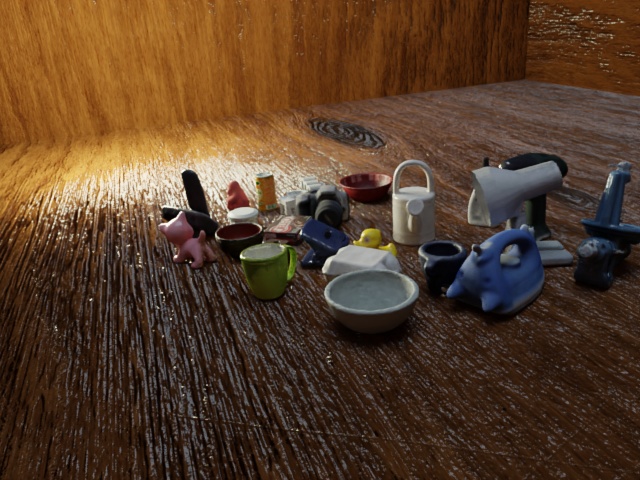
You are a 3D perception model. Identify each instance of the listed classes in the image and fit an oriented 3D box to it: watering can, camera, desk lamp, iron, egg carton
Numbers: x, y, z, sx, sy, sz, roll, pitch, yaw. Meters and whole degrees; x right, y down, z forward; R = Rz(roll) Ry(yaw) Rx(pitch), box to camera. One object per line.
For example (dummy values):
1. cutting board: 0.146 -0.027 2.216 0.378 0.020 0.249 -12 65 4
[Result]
1. watering can: 0.222 -0.090 1.341 0.101 0.194 0.172 -10 23 -13
2. camera: 0.006 -0.083 1.486 0.143 0.101 0.137 -3 22 2
3. desk lamp: 0.420 -0.057 1.201 0.203 0.214 0.118 -3 22 2
4. iron: 0.352 0.039 1.075 0.259 0.141 0.118 -23 29 -38
5. egg carton: 0.086 0.062 1.161 0.149 0.069 0.107 9 26 29

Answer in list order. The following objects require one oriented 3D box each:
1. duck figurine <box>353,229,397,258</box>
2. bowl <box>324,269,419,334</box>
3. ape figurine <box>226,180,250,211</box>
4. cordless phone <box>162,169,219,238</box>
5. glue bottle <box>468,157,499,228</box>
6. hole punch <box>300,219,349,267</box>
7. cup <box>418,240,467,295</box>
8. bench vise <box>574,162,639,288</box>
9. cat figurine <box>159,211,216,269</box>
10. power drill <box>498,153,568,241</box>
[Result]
1. duck figurine: 0.117 0.017 1.243 0.105 0.086 0.077 -11 23 -16
2. bowl: 0.092 0.118 1.016 0.167 0.075 0.167 -4 22 2
3. ape figurine: -0.243 -0.128 1.650 0.076 0.092 0.078 9 26 29
4. cordless phone: -0.343 -0.099 1.473 0.147 0.185 0.094 10 26 30
5. glue bottle: 0.405 -0.118 1.404 0.077 0.173 0.037 12 27 34
6. hole punch: 0.012 0.005 1.284 0.101 0.091 0.109 2 23 14
7. cup: 0.230 0.064 1.098 0.091 0.095 0.118 10 26 31
8. bench vise: 0.564 -0.029 1.099 0.121 0.220 0.208 7 25 25
9. cat figurine: -0.310 -0.005 1.330 0.127 0.118 0.067 11 27 32
10. power drill: 0.479 -0.101 1.302 0.230 0.208 0.075 -21 28 -35
